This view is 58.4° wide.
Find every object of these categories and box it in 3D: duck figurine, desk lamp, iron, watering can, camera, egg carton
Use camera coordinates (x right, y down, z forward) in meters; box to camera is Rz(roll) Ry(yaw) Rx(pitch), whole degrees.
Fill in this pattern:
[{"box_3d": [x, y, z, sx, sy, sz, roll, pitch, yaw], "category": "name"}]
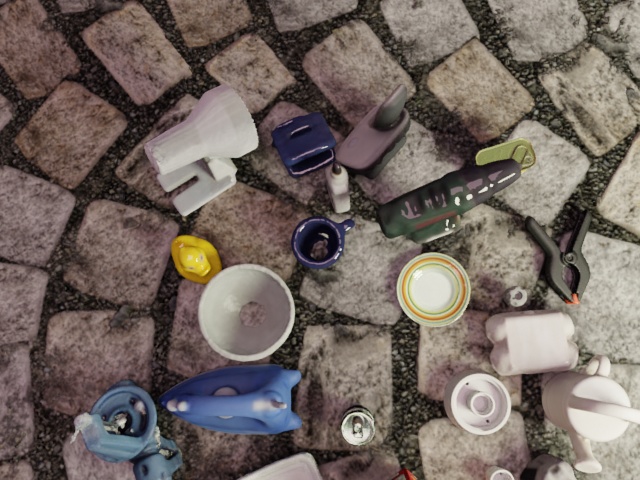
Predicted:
[{"box_3d": [-0.228, 0.031, 1.021, 0.104, 0.086, 0.077, 43, 85, 9], "category": "duck figurine"}, {"box_3d": [-0.203, -0.151, 0.988, 0.203, 0.213, 0.118, -35, 80, -4], "category": "desk lamp"}, {"box_3d": [-0.162, 0.270, 0.947, 0.258, 0.141, 0.119, -3, 80, 2], "category": "iron"}, {"box_3d": [0.429, 0.270, 0.894, 0.101, 0.194, 0.173, -7, 79, 2], "category": "watering can"}, {"box_3d": [0.373, 0.442, 0.913, 0.137, 0.101, 0.143, -36, 80, -4], "category": "camera"}, {"box_3d": [0.360, 0.174, 0.978, 0.150, 0.069, 0.107, -6, 80, 2], "category": "egg carton"}]

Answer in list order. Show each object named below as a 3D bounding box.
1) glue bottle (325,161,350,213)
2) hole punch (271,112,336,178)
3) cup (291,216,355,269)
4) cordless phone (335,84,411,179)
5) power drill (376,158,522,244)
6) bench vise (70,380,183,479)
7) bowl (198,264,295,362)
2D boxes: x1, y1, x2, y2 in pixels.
[{"box_3d": [0.031, -0.102, 0.989, 0.037, 0.173, 0.078, -14, 79, 0], "category": "glue bottle"}, {"box_3d": [-0.032, -0.181, 1.048, 0.108, 0.091, 0.101, -24, 80, -2], "category": "hole punch"}, {"box_3d": [0.009, 0.004, 1.011, 0.118, 0.095, 0.091, -32, 80, -3], "category": "cup"}, {"box_3d": [0.095, -0.193, 0.996, 0.094, 0.185, 0.148, 36, 83, 8], "category": "cordless phone"}, {"box_3d": [0.204, -0.058, 0.956, 0.229, 0.208, 0.075, -22, 79, -1], "category": "power drill"}, {"box_3d": [-0.295, 0.317, 0.905, 0.207, 0.220, 0.121, 40, 84, 9], "category": "bench vise"}, {"box_3d": [-0.125, 0.128, 1.005, 0.167, 0.075, 0.167, 0, 80, 3], "category": "bowl"}]
